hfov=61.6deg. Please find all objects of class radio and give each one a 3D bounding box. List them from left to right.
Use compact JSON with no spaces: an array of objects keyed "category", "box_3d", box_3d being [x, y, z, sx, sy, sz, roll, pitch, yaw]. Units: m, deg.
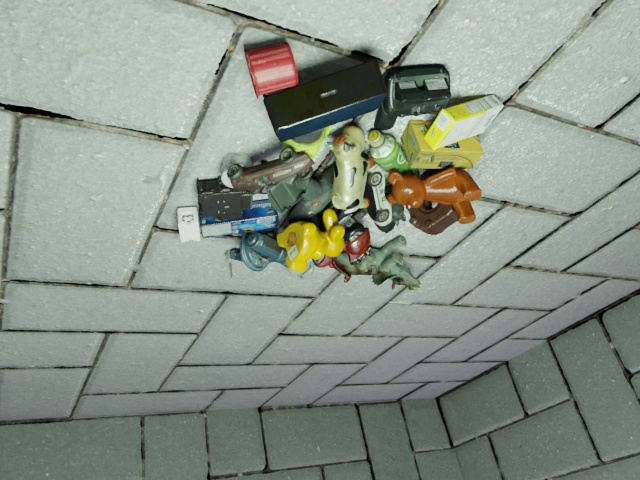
[{"category":"radio","box_3d":[0.010,-0.268,1.058,0.230,0.073,0.131,-18,-179,-2]}]

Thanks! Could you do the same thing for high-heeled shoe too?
[{"category":"high-heeled shoe","box_3d":[0.013,-0.077,1.422,0.249,0.086,0.145,-24,158,-3]}]

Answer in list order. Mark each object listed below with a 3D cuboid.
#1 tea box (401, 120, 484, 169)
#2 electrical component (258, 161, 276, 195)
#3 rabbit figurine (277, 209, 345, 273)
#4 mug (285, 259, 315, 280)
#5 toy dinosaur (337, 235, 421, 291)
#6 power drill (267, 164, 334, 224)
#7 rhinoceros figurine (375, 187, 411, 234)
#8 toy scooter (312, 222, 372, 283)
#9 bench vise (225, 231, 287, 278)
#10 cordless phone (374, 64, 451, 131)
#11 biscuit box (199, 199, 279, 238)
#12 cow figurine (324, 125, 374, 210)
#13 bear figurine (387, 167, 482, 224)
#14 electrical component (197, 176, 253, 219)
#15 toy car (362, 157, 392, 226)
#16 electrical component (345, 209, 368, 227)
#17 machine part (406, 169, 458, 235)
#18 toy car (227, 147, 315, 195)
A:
[{"category":"tea box","box_3d":[0.289,-0.225,1.276,0.170,0.098,0.068,-2,148,-20]},{"category":"electrical component","box_3d":[-0.127,-0.138,1.313,0.075,0.048,0.119,7,142,-29]},{"category":"rabbit figurine","box_3d":[-0.003,-0.004,1.398,0.173,0.122,0.162,11,126,-39]},{"category":"mug","box_3d":[-0.047,0.058,1.615,0.107,0.110,0.080,-44,134,21]},{"category":"toy dinosaur","box_3d":[0.141,0.067,1.692,0.405,0.131,0.192,11,141,-24]},{"category":"power drill","box_3d":[-0.039,-0.104,1.316,0.232,0.086,0.207,-39,159,24]},{"category":"rhinoceros figurine","box_3d":[0.189,-0.082,1.460,0.073,0.112,0.190,-4,156,-10]},{"category":"toy scooter","box_3d":[0.078,0.044,1.515,0.184,0.075,0.135,-33,106,5]},{"category":"bench vise","box_3d":[-0.163,0.037,1.530,0.241,0.129,0.223,-9,166,36]},{"category":"cordless phone","box_3d":[0.196,-0.292,1.170,0.147,0.089,0.184,-9,161,-11]},{"category":"biscuit box","box_3d":[-0.210,-0.058,1.399,0.203,0.063,0.059,-8,148,-9]},{"category":"cow figurine","box_3d":[0.063,-0.164,1.226,0.086,0.194,0.127,17,-161,33]},{"category":"bear figurine","box_3d":[0.263,-0.108,1.271,0.196,0.132,0.120,-7,139,-6]},{"category":"electrical component","box_3d":[-0.233,-0.104,1.321,0.134,0.058,0.114,-6,151,-11]},{"category":"toy car","box_3d":[0.134,-0.121,1.342,0.056,0.074,0.201,-32,131,-17]},{"category":"electrical component","box_3d":[0.109,-0.070,1.476,0.094,0.021,0.063,-42,-175,-6]},{"category":"machine part","box_3d":[0.303,-0.105,1.411,0.056,0.179,0.179,19,137,-37]},{"category":"toy car","box_3d":[-0.108,-0.144,1.174,0.202,0.053,0.089,-11,149,25]}]
